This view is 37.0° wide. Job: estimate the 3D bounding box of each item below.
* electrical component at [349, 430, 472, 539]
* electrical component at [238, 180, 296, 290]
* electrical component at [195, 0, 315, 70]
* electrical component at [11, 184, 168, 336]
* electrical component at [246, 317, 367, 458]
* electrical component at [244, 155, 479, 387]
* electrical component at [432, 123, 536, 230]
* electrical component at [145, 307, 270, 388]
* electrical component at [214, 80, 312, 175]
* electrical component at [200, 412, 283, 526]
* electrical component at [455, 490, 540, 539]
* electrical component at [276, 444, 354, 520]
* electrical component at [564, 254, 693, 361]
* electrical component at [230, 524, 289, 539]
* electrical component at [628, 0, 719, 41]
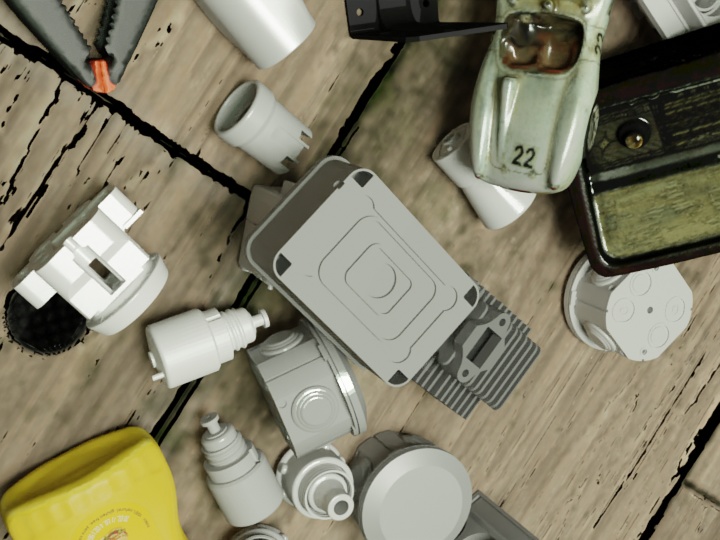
[{"bbox_3d":[0.030,0.150,0.723,0.080,0.051,0.080,-6,105,-23],"label":"electrical component"},{"bbox_3d":[-0.017,-0.020,0.655,0.096,0.062,0.061,7,99,-25],"label":"electrical component"},{"bbox_3d":[-0.053,-0.170,0.614,0.079,0.043,0.077,-45,115,-8],"label":"electrical component"},{"bbox_3d":[-0.146,-0.001,0.606,0.078,0.058,0.057,-47,113,-8],"label":"electrical component"},{"bbox_3d":[-0.032,0.072,0.662,0.051,0.080,0.080,-25,111,-11],"label":"electrical component"},{"bbox_3d":[0.000,0.000,0.599,0.078,0.057,0.113,-48,116,-7],"label":"electrical component"},{"bbox_3d":[0.079,-0.063,0.700,0.044,0.044,0.065,-48,111,-7],"label":"electrical component"},{"bbox_3d":[-0.093,0.042,0.649,0.078,0.040,0.040,-20,110,-19],"label":"electrical component"},{"bbox_3d":[-0.057,-0.083,0.636,0.046,0.040,0.040,37,86,-33],"label":"electrical component"},{"bbox_3d":[-0.078,0.124,0.675,0.040,0.040,0.078,-30,112,-15],"label":"electrical component"},{"bbox_3d":[0.089,0.209,0.723,0.079,0.121,0.063,-38,117,-11],"label":"electrical component"},{"bbox_3d":[-0.024,0.140,0.690,0.048,0.062,0.048,-6,105,-23],"label":"electrical component"},{"bbox_3d":[0.190,0.022,0.763,0.080,0.051,0.080,-6,105,-23],"label":"electrical component"},{"bbox_3d":[-0.063,0.185,0.680,0.048,0.062,0.048,1,75,-6],"label":"electrical component"},{"bbox_3d":[0.192,-0.214,0.701,0.078,0.063,0.121,-46,116,-8],"label":"electrical component"}]
